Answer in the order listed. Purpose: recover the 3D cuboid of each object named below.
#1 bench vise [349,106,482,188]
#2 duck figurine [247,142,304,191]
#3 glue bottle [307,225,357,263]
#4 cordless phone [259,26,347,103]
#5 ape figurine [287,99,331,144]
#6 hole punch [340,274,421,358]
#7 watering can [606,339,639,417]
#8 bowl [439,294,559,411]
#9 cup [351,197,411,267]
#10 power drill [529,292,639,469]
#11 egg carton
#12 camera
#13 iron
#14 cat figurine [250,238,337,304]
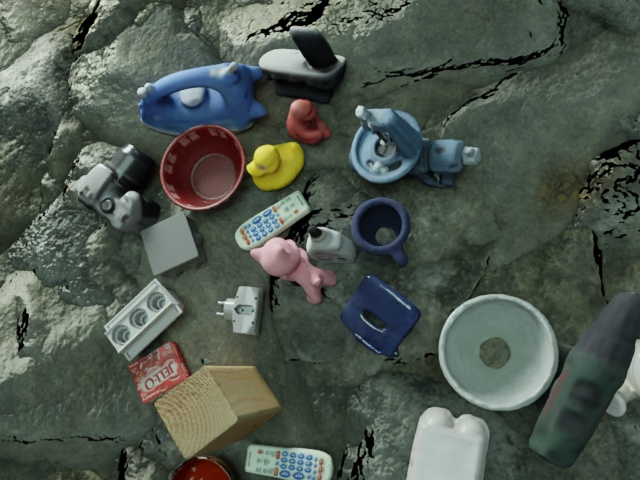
[{"bbox_3d":[0.136,-0.157,0.878,0.207,0.220,0.121,-10,75,10],"label":"bench vise"},{"bbox_3d":[-0.080,-0.138,0.990,0.104,0.086,0.077,-34,73,3],"label":"duck figurine"},{"bbox_3d":[0.008,0.003,0.893,0.078,0.173,0.037,4,78,13],"label":"glue bottle"},{"bbox_3d":[-0.040,-0.318,0.970,0.147,0.185,0.094,9,80,14],"label":"cordless phone"},{"bbox_3d":[-0.026,-0.211,0.992,0.076,0.092,0.078,0,77,13],"label":"ape figurine"},{"bbox_3d":[0.094,0.121,0.891,0.108,0.091,0.101,36,87,17],"label":"hole punch"},{"bbox_3d":[0.453,0.180,0.746,0.100,0.194,0.173,43,89,18],"label":"watering can"},{"bbox_3d":[0.261,0.167,0.853,0.167,0.075,0.167,-3,77,12],"label":"bowl"},{"bbox_3d":[0.109,-0.002,0.914,0.091,0.095,0.117,-32,73,4],"label":"cup"},{"bbox_3d":[0.343,0.183,0.762,0.075,0.209,0.230,25,84,17],"label":"power drill"},{"bbox_3d":[0.185,0.326,0.836,0.107,0.069,0.150,9,80,14],"label":"egg carton"},{"bbox_3d":[-0.355,-0.101,1.033,0.143,0.101,0.137,35,87,17],"label":"camera"},{"bbox_3d":[-0.232,-0.258,1.021,0.258,0.141,0.118,-9,76,10],"label":"iron"},{"bbox_3d":[-0.044,0.042,0.925,0.127,0.118,0.067,35,87,17],"label":"cat figurine"}]
